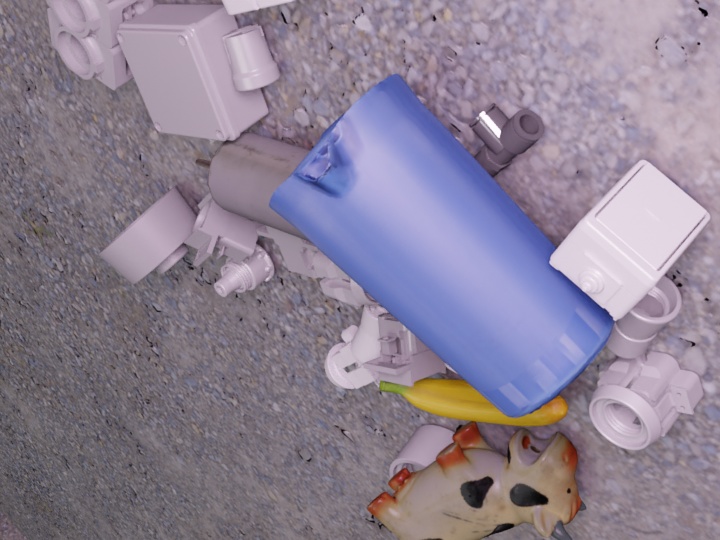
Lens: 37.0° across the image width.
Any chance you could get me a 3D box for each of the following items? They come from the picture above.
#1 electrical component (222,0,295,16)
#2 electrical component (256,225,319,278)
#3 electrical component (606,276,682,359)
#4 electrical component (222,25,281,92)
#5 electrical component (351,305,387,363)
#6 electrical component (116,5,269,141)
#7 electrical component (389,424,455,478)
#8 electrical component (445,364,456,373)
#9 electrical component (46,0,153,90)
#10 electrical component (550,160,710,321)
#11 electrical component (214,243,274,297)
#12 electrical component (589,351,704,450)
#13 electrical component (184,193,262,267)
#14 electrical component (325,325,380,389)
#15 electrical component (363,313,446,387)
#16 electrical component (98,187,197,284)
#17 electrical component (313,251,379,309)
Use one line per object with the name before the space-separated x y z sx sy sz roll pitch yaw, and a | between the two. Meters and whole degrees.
electrical component | -0.071 -0.234 0.808 0.095 0.054 0.059 4 126 48
electrical component | -0.051 -0.029 1.007 0.081 0.042 0.063 16 139 41
electrical component | 0.202 0.036 0.781 0.044 0.044 0.065 37 151 17
electrical component | -0.093 -0.179 0.905 0.040 0.040 0.046 8 125 45
electrical component | 0.017 0.054 1.014 0.044 0.044 0.065 34 140 21
electrical component | -0.149 -0.176 0.956 0.109 0.056 0.108 13 133 42
electrical component | 0.079 0.217 1.089 0.108 0.060 0.108 30 143 26
electrical component | 0.115 0.074 0.908 0.079 0.044 0.077 22 -175 -19
electrical component | -0.242 -0.251 0.983 0.089 0.062 0.150 35 145 19
electrical component | 0.175 -0.019 0.704 0.062 0.096 0.061 42 146 9
electrical component | -0.122 0.003 1.103 0.048 0.062 0.048 30 143 26
electrical component | 0.211 0.099 0.819 0.078 0.057 0.058 7 129 46
electrical component | -0.132 -0.040 1.062 0.064 0.081 0.042 25 153 -18
electrical component | -0.003 0.090 1.071 0.066 0.048 0.055 51 140 -4
electrical component | 0.045 0.066 0.969 0.042 0.081 0.063 7 107 46
electrical component | -0.217 -0.031 1.142 0.060 0.108 0.108 48 148 -11
electrical component | 0.000 0.000 0.963 0.057 0.058 0.078 17 136 43
